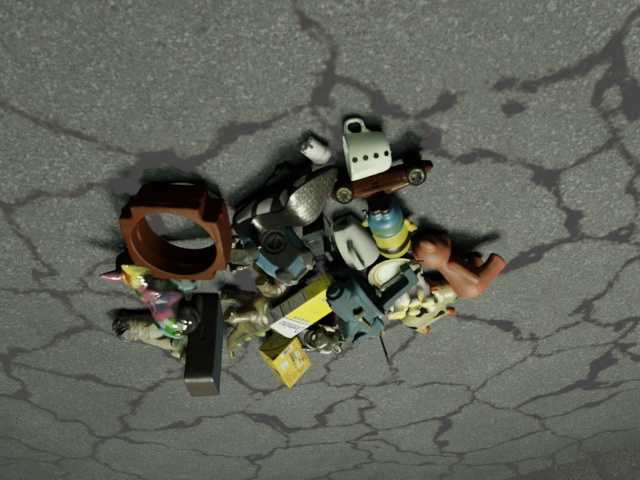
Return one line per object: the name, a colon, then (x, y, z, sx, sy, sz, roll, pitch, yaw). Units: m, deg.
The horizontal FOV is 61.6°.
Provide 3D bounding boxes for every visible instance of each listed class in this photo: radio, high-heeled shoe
radio: (-0.283, 0.263, 1.329, 0.073, 0.230, 0.131, 0, 144, -3)
high-heeled shoe: (-0.073, -0.084, 1.058, 0.249, 0.145, 0.086, -41, 132, 11)

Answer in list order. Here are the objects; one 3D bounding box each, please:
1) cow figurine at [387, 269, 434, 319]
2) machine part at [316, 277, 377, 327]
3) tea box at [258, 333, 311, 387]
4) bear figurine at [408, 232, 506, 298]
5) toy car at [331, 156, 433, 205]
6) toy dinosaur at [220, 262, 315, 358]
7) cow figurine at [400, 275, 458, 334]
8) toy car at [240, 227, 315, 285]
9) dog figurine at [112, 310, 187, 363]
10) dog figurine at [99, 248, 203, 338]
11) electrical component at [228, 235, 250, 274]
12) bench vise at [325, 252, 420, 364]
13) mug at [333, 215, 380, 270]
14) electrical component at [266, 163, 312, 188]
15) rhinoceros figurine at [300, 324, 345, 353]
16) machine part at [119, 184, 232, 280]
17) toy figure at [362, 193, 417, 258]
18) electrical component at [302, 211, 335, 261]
cow figurine: (0.204, 0.134, 1.300, 0.068, 0.098, 0.167, 1, 157, -21)
machine part: (0.060, 0.160, 1.368, 0.179, 0.056, 0.179, -2, 140, -1)
tea box: (-0.096, 0.328, 1.507, 0.098, 0.068, 0.169, -43, 143, -22)
bear figurine: (0.299, 0.037, 1.222, 0.196, 0.132, 0.120, 44, 162, -8)
toy car: (0.117, -0.111, 1.026, 0.202, 0.089, 0.053, -13, 108, 9)
toy dinosaur: (-0.144, 0.175, 1.331, 0.198, 0.105, 0.471, 24, 133, -30)
cow figurine: (0.278, 0.159, 1.368, 0.127, 0.085, 0.195, 16, 137, -30)
toy car: (-0.083, 0.027, 1.145, 0.109, 0.162, 0.103, -46, 165, -9)
dog figurine: (-0.428, 0.247, 1.412, 0.191, 0.121, 0.172, 1, 138, 15)
dog figurine: (-0.375, 0.114, 1.194, 0.108, 0.191, 0.219, -21, 152, 28)
electrical component: (-0.182, 0.032, 1.196, 0.078, 0.045, 0.102, 5, 142, -46)
bench vise: (0.132, 0.134, 1.201, 0.240, 0.129, 0.223, -38, 119, 8)
mug: (0.070, 0.008, 1.160, 0.081, 0.110, 0.107, -20, 123, 23)
electrical component: (-0.060, -0.124, 1.051, 0.063, 0.021, 0.094, 28, 136, -31)
rhinoceros figurine: (0.010, 0.252, 1.344, 0.112, 0.073, 0.190, 9, 170, 14)
machine part: (-0.286, -0.016, 1.090, 0.201, 0.087, 0.201, 2, 131, 4)
toy figure: (0.139, -0.029, 1.119, 0.082, 0.089, 0.180, 25, 166, 29)
electrical component: (-0.002, -0.003, 1.125, 0.048, 0.119, 0.074, -18, 140, 14)
